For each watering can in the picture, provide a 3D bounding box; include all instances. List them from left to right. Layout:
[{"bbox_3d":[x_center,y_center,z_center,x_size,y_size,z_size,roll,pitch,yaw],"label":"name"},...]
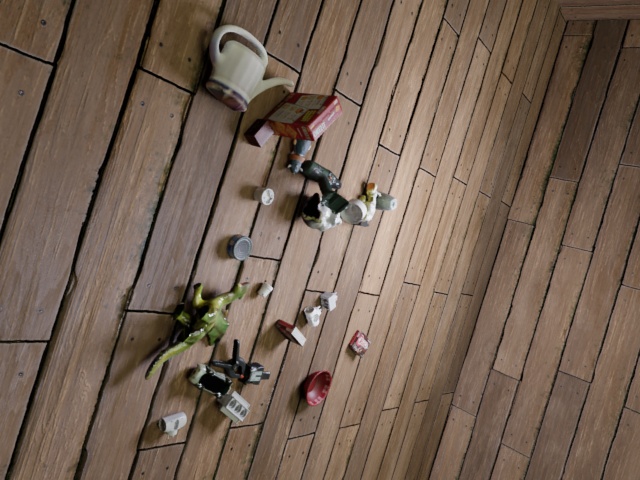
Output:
[{"bbox_3d":[-0.216,-0.490,1.564,0.343,0.104,0.226,31,80,-50],"label":"watering can"}]

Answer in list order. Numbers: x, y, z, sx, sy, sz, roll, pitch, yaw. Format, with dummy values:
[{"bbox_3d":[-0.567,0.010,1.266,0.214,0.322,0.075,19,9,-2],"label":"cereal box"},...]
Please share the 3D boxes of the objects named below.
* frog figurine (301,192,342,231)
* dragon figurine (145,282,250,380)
[{"bbox_3d":[0.006,-0.099,1.959,0.121,0.140,0.158,-34,155,20],"label":"frog figurine"},{"bbox_3d":[-0.374,0.290,1.668,0.413,0.123,0.239,-54,147,-9],"label":"dragon figurine"}]
